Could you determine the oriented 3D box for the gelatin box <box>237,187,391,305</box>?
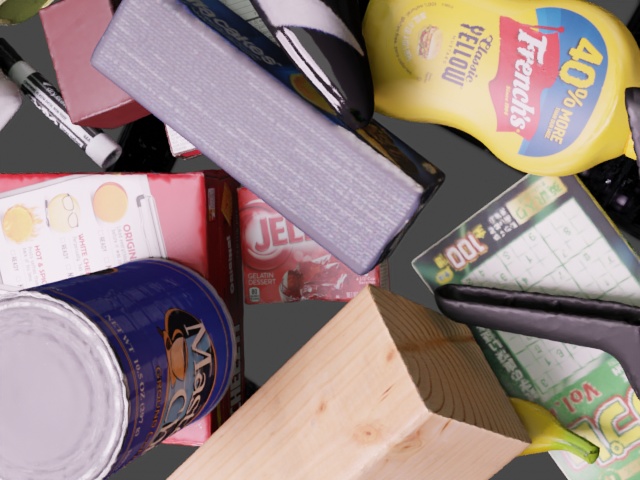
[{"bbox_3d":[-0.004,0.001,0.648,0.089,0.030,0.073,-2,93,19],"label":"gelatin box"}]

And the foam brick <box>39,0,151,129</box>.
[{"bbox_3d":[-0.133,-0.115,0.671,0.051,0.053,0.078,-17,89,19],"label":"foam brick"}]

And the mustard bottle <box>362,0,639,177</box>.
[{"bbox_3d":[0.115,-0.088,0.583,0.192,0.058,0.096,25,103,18],"label":"mustard bottle"}]

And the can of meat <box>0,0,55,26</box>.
[{"bbox_3d":[-0.194,-0.200,0.684,0.102,0.057,0.084,-38,85,18],"label":"can of meat"}]

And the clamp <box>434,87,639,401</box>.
[{"bbox_3d":[0.174,0.045,0.561,0.210,0.036,0.165,46,121,-3],"label":"clamp"}]

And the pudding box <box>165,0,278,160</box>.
[{"bbox_3d":[-0.058,-0.114,0.654,0.090,0.039,0.113,-14,92,18],"label":"pudding box"}]

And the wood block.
[{"bbox_3d":[0.001,0.133,0.599,0.206,0.090,0.090,-46,44,22],"label":"wood block"}]

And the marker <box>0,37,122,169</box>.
[{"bbox_3d":[-0.179,-0.093,0.706,0.121,0.020,0.020,42,105,11],"label":"marker"}]

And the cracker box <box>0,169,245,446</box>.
[{"bbox_3d":[-0.157,0.037,0.681,0.214,0.072,0.164,1,96,17],"label":"cracker box"}]

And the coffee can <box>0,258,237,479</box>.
[{"bbox_3d":[-0.115,0.067,0.560,0.103,0.140,0.103,2,96,16],"label":"coffee can"}]

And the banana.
[{"bbox_3d":[0.066,0.147,0.622,0.198,0.037,0.070,-42,45,23],"label":"banana"}]

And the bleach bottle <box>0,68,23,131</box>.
[{"bbox_3d":[-0.289,-0.176,0.705,0.103,0.067,0.251,-33,81,44],"label":"bleach bottle"}]
